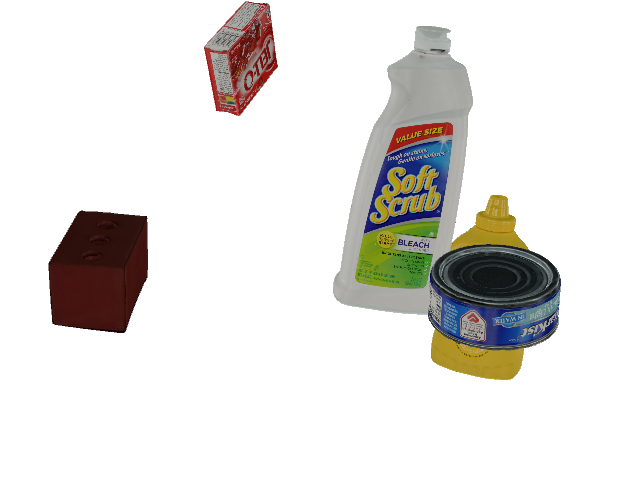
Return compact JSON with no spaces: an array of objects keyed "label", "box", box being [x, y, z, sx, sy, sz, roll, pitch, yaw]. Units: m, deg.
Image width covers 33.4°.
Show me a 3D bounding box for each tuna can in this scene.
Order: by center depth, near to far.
[{"label":"tuna can","box":[0.114,0.035,0.699,0.086,0.034,0.086,-1,27,0]}]

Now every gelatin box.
[{"label":"gelatin box","box":[-0.074,-0.175,1.022,0.030,0.073,0.089,14,46,21]}]

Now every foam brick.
[{"label":"foam brick","box":[-0.154,0.021,0.749,0.053,0.051,0.078,5,29,1]}]

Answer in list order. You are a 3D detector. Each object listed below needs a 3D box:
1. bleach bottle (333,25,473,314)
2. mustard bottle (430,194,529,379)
[{"label":"bleach bottle","box":[0.075,-0.063,0.945,0.102,0.251,0.068,7,19,3]},{"label":"mustard bottle","box":[0.175,0.046,1.125,0.096,0.192,0.058,12,17,21]}]
